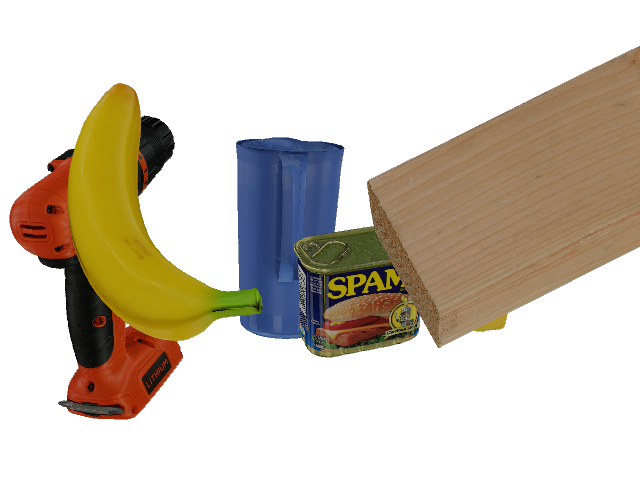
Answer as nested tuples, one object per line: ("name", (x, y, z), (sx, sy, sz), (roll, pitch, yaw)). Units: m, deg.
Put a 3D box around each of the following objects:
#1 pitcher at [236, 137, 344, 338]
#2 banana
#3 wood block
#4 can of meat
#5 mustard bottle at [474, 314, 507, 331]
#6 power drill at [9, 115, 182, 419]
("pitcher", (-0.043, -0.004, 1.320), (0.145, 0.243, 0.148), (12, 14, 39))
("banana", (-0.097, -0.011, 0.555), (0.069, 0.037, 0.198), (-25, 50, -12))
("wood block", (0.140, -0.029, 0.635), (0.206, 0.091, 0.090), (-27, -20, -3))
("can of meat", (0.032, 0.041, 0.858), (0.102, 0.084, 0.057), (-9, 29, -15))
("mustard bottle", (0.166, -0.010, 1.063), (0.058, 0.192, 0.096), (-4, 36, -11))
("power drill", (-0.146, 0.017, 0.764), (0.057, 0.188, 0.184), (2, 25, 20))
